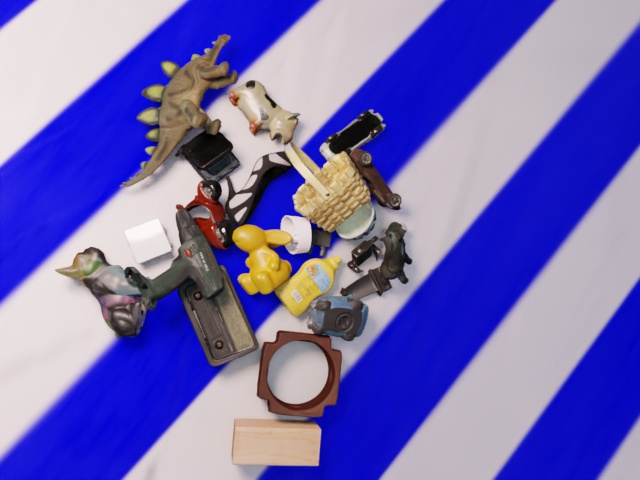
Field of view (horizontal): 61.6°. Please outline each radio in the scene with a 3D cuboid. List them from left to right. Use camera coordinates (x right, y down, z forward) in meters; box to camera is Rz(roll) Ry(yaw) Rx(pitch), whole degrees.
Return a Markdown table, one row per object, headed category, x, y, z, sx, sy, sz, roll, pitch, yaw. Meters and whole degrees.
| category | x | y | z | sx | sy | sz | roll | pitch | yaw |
| --- | --- | --- | --- | --- | --- | --- | --- | --- | --- |
| radio | -0.255 | 0.189 | 1.334 | 0.131 | 0.073 | 0.229 | -23 | 86 | -13 |

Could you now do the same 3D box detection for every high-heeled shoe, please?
| category | x | y | z | sx | sy | sz | roll | pitch | yaw |
| --- | --- | --- | --- | --- | --- | --- | --- | --- | --- |
| high-heeled shoe | -0.133 | -0.135 | 1.387 | 0.249 | 0.086 | 0.145 | -21 | 79 | -1 |

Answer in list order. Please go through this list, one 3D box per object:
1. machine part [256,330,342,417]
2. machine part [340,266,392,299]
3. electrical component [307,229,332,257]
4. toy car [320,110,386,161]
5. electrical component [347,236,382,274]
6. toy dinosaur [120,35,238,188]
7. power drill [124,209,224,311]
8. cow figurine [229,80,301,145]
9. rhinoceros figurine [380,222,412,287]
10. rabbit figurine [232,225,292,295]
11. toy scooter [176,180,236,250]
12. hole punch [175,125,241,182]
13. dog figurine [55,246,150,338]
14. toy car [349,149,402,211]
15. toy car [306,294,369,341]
| category | x | y | z | sx | sy | sz | roll | pitch | yaw |
| --- | --- | --- | --- | --- | --- | --- | --- | --- | --- |
| machine part | -0.053 | 0.333 | 1.350 | 0.201 | 0.087 | 0.201 | 8 | 82 | -11 |
| machine part | 0.121 | 0.125 | 1.432 | 0.139 | 0.039 | 0.084 | -21 | 93 | -14 |
| electrical component | -0.003 | -0.004 | 1.431 | 0.063 | 0.021 | 0.094 | 12 | 82 | -8 |
| toy car | 0.090 | -0.281 | 1.465 | 0.202 | 0.056 | 0.073 | -37 | 84 | -13 |
| electrical component | 0.119 | 0.043 | 1.428 | 0.102 | 0.078 | 0.045 | -36 | 67 | -18 |
| toy dinosaur | -0.346 | -0.325 | 1.343 | 0.199 | 0.105 | 0.471 | 19 | 77 | 20 |
| power drill | -0.344 | 0.055 | 1.252 | 0.207 | 0.086 | 0.232 | -28 | 82 | -41 |
| cow figurine | -0.138 | -0.335 | 1.417 | 0.127 | 0.085 | 0.195 | -36 | 90 | -6 |
| rhinoceros figurine | 0.192 | 0.034 | 1.411 | 0.112 | 0.073 | 0.190 | 59 | 32 | -35 |
| rabbit figurine | -0.143 | 0.033 | 1.342 | 0.162 | 0.122 | 0.173 | -36 | 101 | -25 |
| toy scooter | -0.292 | -0.055 | 1.351 | 0.135 | 0.075 | 0.183 | -12 | 103 | 20 |
| hole punch | -0.280 | -0.215 | 1.382 | 0.142 | 0.092 | 0.116 | -39 | 60 | -10 |
| dog figurine | -0.518 | 0.121 | 1.281 | 0.219 | 0.108 | 0.191 | 15 | 84 | -4 |
| toy car | 0.145 | -0.155 | 1.429 | 0.053 | 0.089 | 0.202 | -39 | 104 | -11 |
| toy car | 0.034 | 0.189 | 1.367 | 0.161 | 0.103 | 0.109 | 7 | 99 | -22 |
